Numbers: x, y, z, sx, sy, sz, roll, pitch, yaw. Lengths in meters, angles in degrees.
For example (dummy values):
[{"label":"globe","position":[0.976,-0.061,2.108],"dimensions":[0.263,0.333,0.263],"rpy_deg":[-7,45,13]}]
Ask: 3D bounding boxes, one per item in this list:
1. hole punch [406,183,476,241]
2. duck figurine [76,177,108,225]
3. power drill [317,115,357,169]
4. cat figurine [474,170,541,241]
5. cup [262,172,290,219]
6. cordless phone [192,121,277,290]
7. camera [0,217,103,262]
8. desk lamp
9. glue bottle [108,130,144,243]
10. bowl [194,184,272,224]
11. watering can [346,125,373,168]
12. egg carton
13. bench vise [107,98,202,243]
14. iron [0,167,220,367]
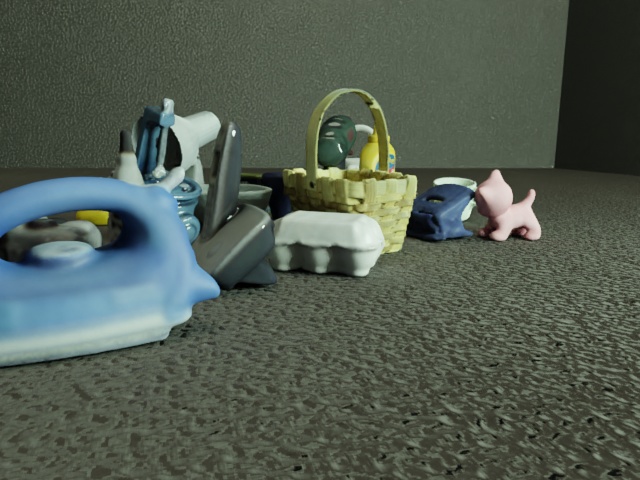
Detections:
[{"label":"hole punch","position":[0.201,-0.049,0.981],"dimensions":[0.101,0.091,0.108],"rpy_deg":[-5,12,-31]},{"label":"duck figurine","position":[-0.403,-0.074,1.074],"dimensions":[0.104,0.086,0.077],"rpy_deg":[-1,11,-10]},{"label":"power drill","position":[0.028,-0.124,1.044],"dimensions":[0.075,0.208,0.230],"rpy_deg":[2,11,8]},{"label":"cat figurine","position":[0.313,-0.060,0.976],"dimensions":[0.128,0.118,0.067],"rpy_deg":[-2,11,-16]},{"label":"cup","position":[-0.057,-0.088,1.153],"dimensions":[0.117,0.095,0.091],"rpy_deg":[1,11,2]},{"label":"cordless phone","position":[-0.105,-0.043,0.663],"dimensions":[0.094,0.185,0.147],"rpy_deg":[-4,12,-25]},{"label":"camera","position":[-0.286,0.008,0.601],"dimensions":[0.143,0.101,0.137],"rpy_deg":[2,11,6]},{"label":"desk lamp","position":[-0.258,-0.146,1.122],"dimensions":[0.117,0.213,0.204],"rpy_deg":[6,12,27]},{"label":"glue bottle","position":[-0.242,-0.051,0.722],"dimensions":[0.037,0.173,0.077],"rpy_deg":[-9,15,-43]},{"label":"bowl","position":[-0.170,-0.060,1.048],"dimensions":[0.167,0.075,0.167],"rpy_deg":[1,11,0]},{"label":"watering can","position":[0.087,-0.165,1.310],"dimensions":[0.101,0.194,0.172],"rpy_deg":[0,11,-6]},{"label":"egg carton","position":[0.007,0.003,0.741],"dimensions":[0.150,0.069,0.107],"rpy_deg":[3,11,12]},{"label":"bench vise","position":[-0.275,-0.105,0.883],"dimensions":[0.206,0.220,0.122],"rpy_deg":[5,11,21]},{"label":"iron","position":[-0.217,0.014,0.463],"dimensions":[0.259,0.141,0.118],"rpy_deg":[-7,13,-36]}]
